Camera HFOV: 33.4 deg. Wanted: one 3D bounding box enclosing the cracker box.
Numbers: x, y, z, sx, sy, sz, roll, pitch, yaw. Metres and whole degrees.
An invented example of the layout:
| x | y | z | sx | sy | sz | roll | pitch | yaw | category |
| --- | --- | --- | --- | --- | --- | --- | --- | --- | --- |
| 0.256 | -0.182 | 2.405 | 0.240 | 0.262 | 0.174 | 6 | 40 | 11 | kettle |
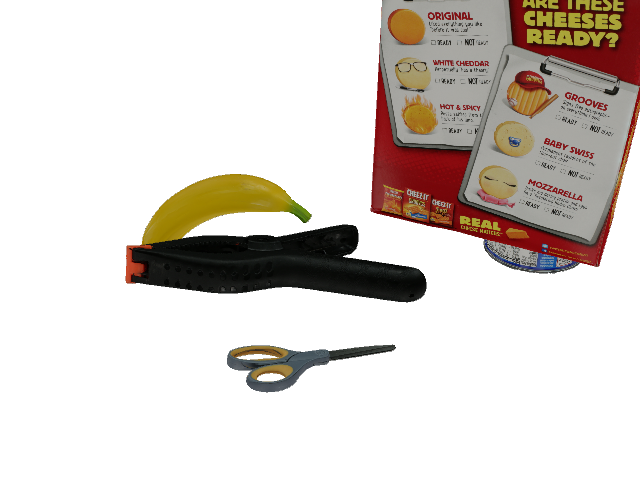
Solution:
| x | y | z | sx | sy | sz | roll | pitch | yaw | category |
| --- | --- | --- | --- | --- | --- | --- | --- | --- | --- |
| 0.123 | -0.100 | 0.687 | 0.164 | 0.214 | 0.072 | 14 | 41 | 16 | cracker box |

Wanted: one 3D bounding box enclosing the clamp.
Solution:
| x | y | z | sx | sy | sz | roll | pitch | yaw | category |
| --- | --- | --- | --- | --- | --- | --- | --- | --- | --- |
| -0.035 | 0.018 | 0.787 | 0.209 | 0.036 | 0.165 | -2 | 13 | -23 | clamp |

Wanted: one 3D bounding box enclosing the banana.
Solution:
| x | y | z | sx | sy | sz | roll | pitch | yaw | category |
| --- | --- | --- | --- | --- | --- | --- | --- | --- | --- |
| -0.107 | -0.025 | 1.026 | 0.198 | 0.069 | 0.037 | -13 | 18 | 30 | banana |

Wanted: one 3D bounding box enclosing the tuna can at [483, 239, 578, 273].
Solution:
| x | y | z | sx | sy | sz | roll | pitch | yaw | category |
| --- | --- | --- | --- | --- | --- | --- | --- | --- | --- |
| 0.184 | -0.008 | 0.913 | 0.086 | 0.034 | 0.086 | 1 | 29 | -1 | tuna can |

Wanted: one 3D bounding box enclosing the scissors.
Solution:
| x | y | z | sx | sy | sz | roll | pitch | yaw | category |
| --- | --- | --- | --- | --- | --- | --- | --- | --- | --- |
| -0.005 | 0.143 | 1.214 | 0.201 | 0.016 | 0.096 | 1 | 24 | -8 | scissors |
